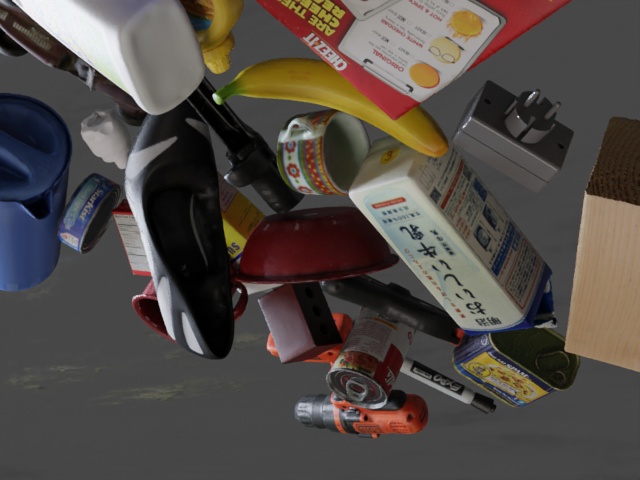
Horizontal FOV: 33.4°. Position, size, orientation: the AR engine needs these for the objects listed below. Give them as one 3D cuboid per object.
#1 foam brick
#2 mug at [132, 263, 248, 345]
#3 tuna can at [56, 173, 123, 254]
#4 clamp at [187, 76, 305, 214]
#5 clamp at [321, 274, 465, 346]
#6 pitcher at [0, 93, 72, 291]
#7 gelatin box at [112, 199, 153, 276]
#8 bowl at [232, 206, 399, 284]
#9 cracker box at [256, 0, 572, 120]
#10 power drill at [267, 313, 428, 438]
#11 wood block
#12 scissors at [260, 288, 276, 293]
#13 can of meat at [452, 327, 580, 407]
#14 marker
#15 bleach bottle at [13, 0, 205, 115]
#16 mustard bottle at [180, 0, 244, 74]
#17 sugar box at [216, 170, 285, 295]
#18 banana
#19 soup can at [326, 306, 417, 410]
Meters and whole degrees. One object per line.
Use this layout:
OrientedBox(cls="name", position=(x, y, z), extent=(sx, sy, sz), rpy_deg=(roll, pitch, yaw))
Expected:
OrientedBox(cls="foam brick", position=(-0.021, 0.087, 1.146), extent=(0.051, 0.052, 0.078), rpy_deg=(-32, 72, 32))
OrientedBox(cls="mug", position=(-0.127, 0.057, 1.116), extent=(0.117, 0.081, 0.093), rpy_deg=(10, 146, 32))
OrientedBox(cls="tuna can", position=(-0.251, -0.029, 1.162), extent=(0.034, 0.086, 0.086), rpy_deg=(29, 145, 2))
OrientedBox(cls="clamp", position=(-0.070, -0.086, 0.962), extent=(0.165, 0.036, 0.209), rpy_deg=(58, -172, 23))
OrientedBox(cls="clamp", position=(0.069, 0.062, 1.068), extent=(0.171, 0.120, 0.039), rpy_deg=(22, 100, 2))
OrientedBox(cls="pitcher", position=(-0.348, -0.050, 1.182), extent=(0.145, 0.149, 0.243), rpy_deg=(14, 149, -6))
OrientedBox(cls="gelatin box", position=(-0.183, -0.002, 1.185), extent=(0.073, 0.030, 0.089), rpy_deg=(4, 125, 26))
OrientedBox(cls="bowl", position=(-0.007, 0.001, 1.017), extent=(0.162, 0.161, 0.055), rpy_deg=(-1, 99, 35))
OrientedBox(cls="cracker box", position=(0.067, -0.198, 0.748), extent=(0.164, 0.072, 0.214), rpy_deg=(39, 144, -15))
OrientedBox(cls="power drill", position=(0.015, 0.164, 1.258), extent=(0.185, 0.057, 0.187), rpy_deg=(-6, 136, 34))
OrientedBox(cls="wood block", position=(0.261, 0.010, 0.867), extent=(0.091, 0.090, 0.206), rpy_deg=(14, 144, 19))
OrientedBox(cls="scissors", position=(-0.114, 0.051, 1.231), extent=(0.202, 0.016, 0.096), rpy_deg=(27, 143, 4))
OrientedBox(cls="can of meat", position=(0.196, 0.121, 1.081), extent=(0.102, 0.057, 0.084), rpy_deg=(33, 147, -7))
OrientedBox(cls="marker", position=(0.143, 0.164, 1.203), extent=(0.121, 0.020, 0.020), rpy_deg=(26, 145, 2))
OrientedBox(cls="bleach bottle", position=(-0.206, -0.198, 0.886), extent=(0.251, 0.068, 0.102), rpy_deg=(33, 155, 34))
OrientedBox(cls="mustard bottle", position=(-0.112, -0.213, 0.858), extent=(0.096, 0.058, 0.191), rpy_deg=(12, 143, 31))
OrientedBox(cls="sugar box", position=(-0.107, -0.016, 1.118), extent=(0.176, 0.048, 0.094), rpy_deg=(45, 143, -21))
OrientedBox(cls="banana", position=(0.015, -0.116, 0.890), extent=(0.198, 0.069, 0.037), rpy_deg=(13, 154, 6))
OrientedBox(cls="soup can", position=(0.057, 0.118, 1.130), extent=(0.068, 0.102, 0.068), rpy_deg=(18, 144, 14))
